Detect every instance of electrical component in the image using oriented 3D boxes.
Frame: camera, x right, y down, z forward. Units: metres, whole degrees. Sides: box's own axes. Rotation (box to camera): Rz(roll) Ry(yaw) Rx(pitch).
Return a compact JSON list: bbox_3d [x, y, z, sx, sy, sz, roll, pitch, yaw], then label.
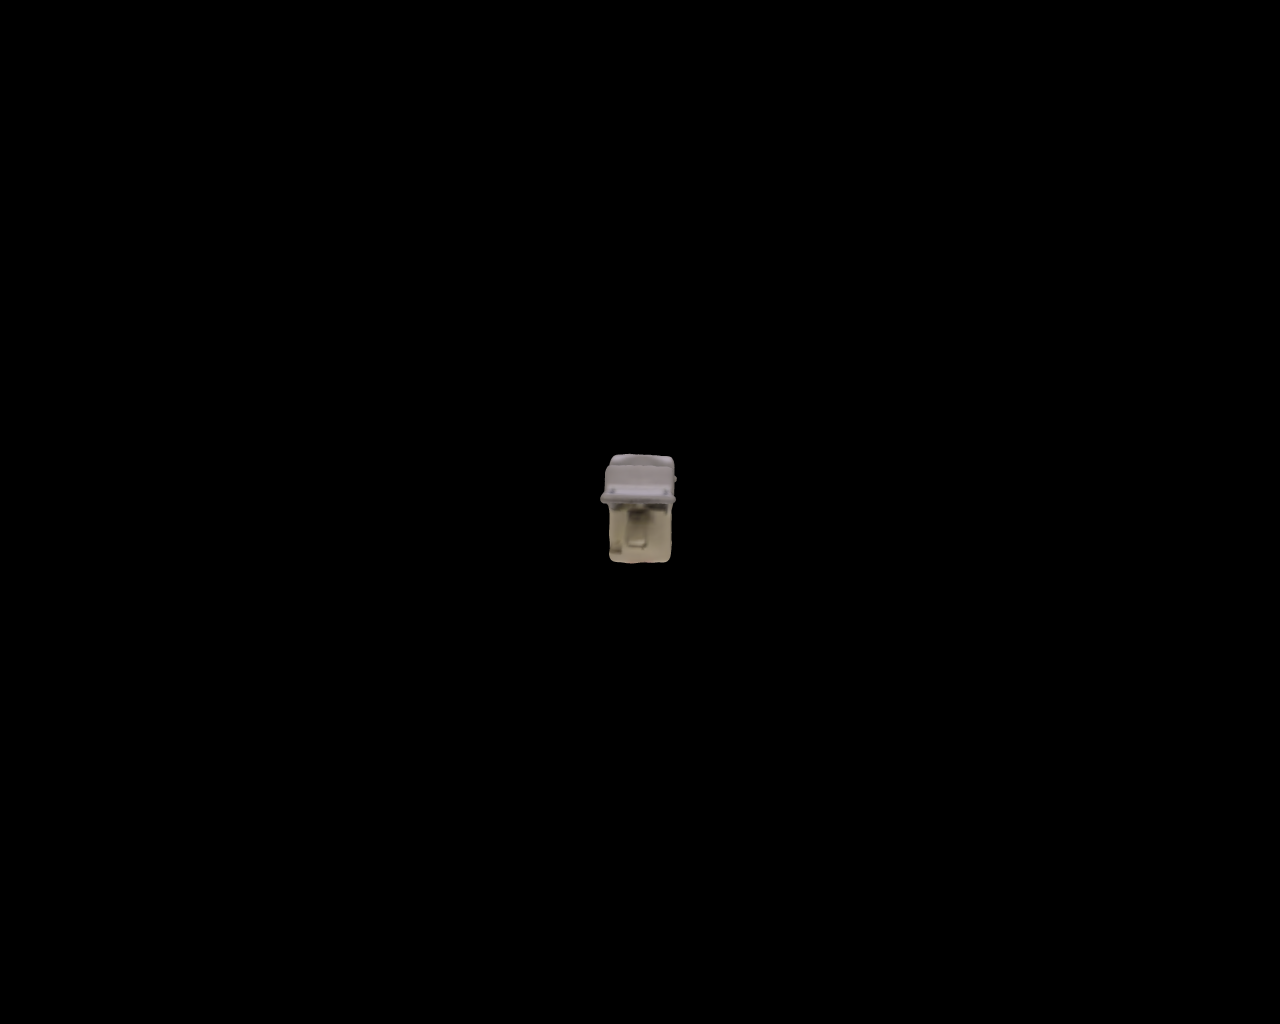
[{"bbox_3d":[0.001,-0.003,0.650,0.042,0.063,0.081,1,11,4],"label":"electrical component"}]
